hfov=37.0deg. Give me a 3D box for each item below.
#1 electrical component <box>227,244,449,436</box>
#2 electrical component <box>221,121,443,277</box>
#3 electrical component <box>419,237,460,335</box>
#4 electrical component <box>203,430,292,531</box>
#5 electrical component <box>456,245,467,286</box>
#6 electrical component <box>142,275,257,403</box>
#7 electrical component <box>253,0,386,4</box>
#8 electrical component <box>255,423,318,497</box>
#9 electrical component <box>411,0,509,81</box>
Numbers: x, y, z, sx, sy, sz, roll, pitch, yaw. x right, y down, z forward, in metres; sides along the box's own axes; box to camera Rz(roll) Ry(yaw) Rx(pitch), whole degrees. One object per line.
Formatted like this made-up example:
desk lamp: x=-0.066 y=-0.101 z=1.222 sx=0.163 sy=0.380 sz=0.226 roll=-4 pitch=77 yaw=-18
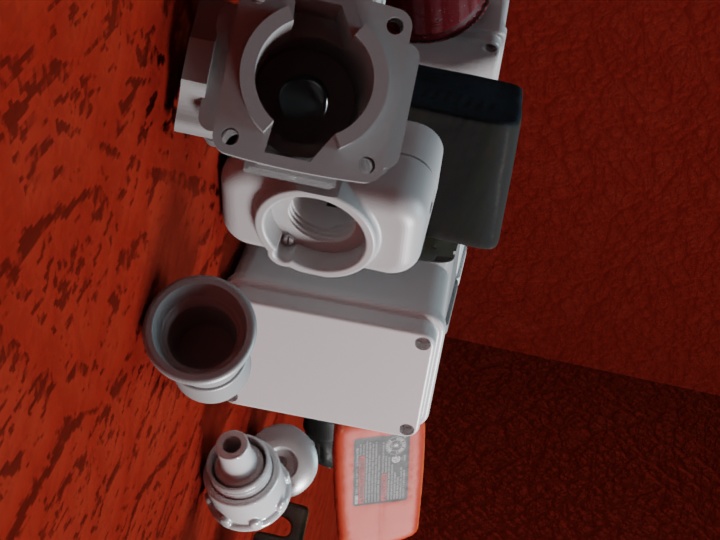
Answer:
electrical component: x=-0.014 y=0.034 z=0.562 sx=0.057 sy=0.113 sz=0.078 roll=-74 pitch=174 yaw=-54
electrical component: x=-0.014 y=-0.037 z=0.502 sx=0.053 sy=0.095 sz=0.059 roll=95 pitch=9 yaw=-50
electrical component: x=0.000 y=0.000 z=0.627 sx=0.078 sy=0.113 sz=0.057 roll=-65 pitch=163 yaw=-64
electrical component: x=-0.064 y=0.109 z=0.581 sx=0.062 sy=0.048 sz=0.048 roll=82 pitch=19 yaw=-52
electrical component: x=0.014 y=-0.024 z=0.707 sx=0.078 sy=0.113 sz=0.057 roll=-64 pitch=161 yaw=-67
electrical component: x=-0.064 y=0.033 z=0.445 sx=0.065 sy=0.044 sz=0.044 roll=99 pitch=4 yaw=-71
electrical component: x=-0.019 y=-0.120 z=0.509 sx=0.089 sy=0.050 sz=0.055 roll=-59 pitch=160 yaw=-73
electrical component: x=-0.052 y=0.124 z=0.721 sx=0.062 sy=0.048 sz=0.048 roll=-169 pitch=-90 yaw=-87
electrical component: x=0.054 y=-0.174 z=0.810 sx=0.108 sy=0.109 sz=0.056 roll=86 pitch=14 yaw=-70
